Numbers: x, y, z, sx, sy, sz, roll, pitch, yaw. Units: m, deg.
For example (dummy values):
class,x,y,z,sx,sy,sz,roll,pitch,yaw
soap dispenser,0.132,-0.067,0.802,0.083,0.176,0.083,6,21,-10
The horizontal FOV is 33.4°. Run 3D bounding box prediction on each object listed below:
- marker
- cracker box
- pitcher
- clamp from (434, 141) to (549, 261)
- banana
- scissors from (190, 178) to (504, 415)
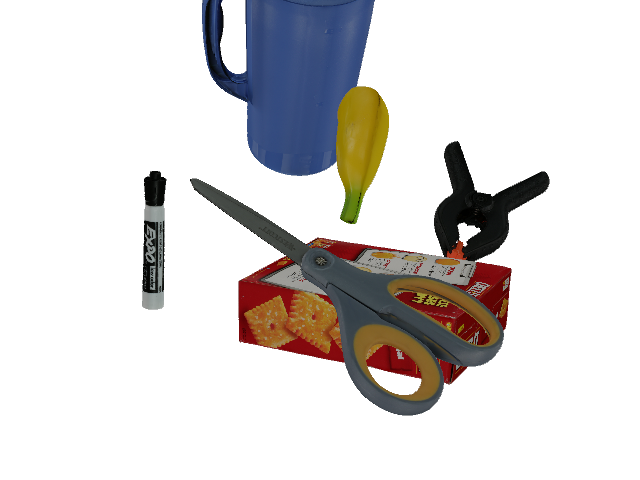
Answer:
class,x,y,z,sx,sy,sz,roll,pitch,yaw
marker,-0.144,0.000,0.921,0.020,0.121,0.020,3,15,-1
cracker box,0.053,0.062,1.011,0.214,0.072,0.164,9,18,26
pitcher,-0.028,-0.186,1.104,0.149,0.243,0.144,29,50,19
clamp,0.163,-0.041,1.153,0.120,0.039,0.171,23,49,22
banana,0.027,-0.085,0.825,0.037,0.070,0.197,24,25,-8
scissors,-0.001,0.030,0.580,0.202,0.096,0.016,21,-41,11
